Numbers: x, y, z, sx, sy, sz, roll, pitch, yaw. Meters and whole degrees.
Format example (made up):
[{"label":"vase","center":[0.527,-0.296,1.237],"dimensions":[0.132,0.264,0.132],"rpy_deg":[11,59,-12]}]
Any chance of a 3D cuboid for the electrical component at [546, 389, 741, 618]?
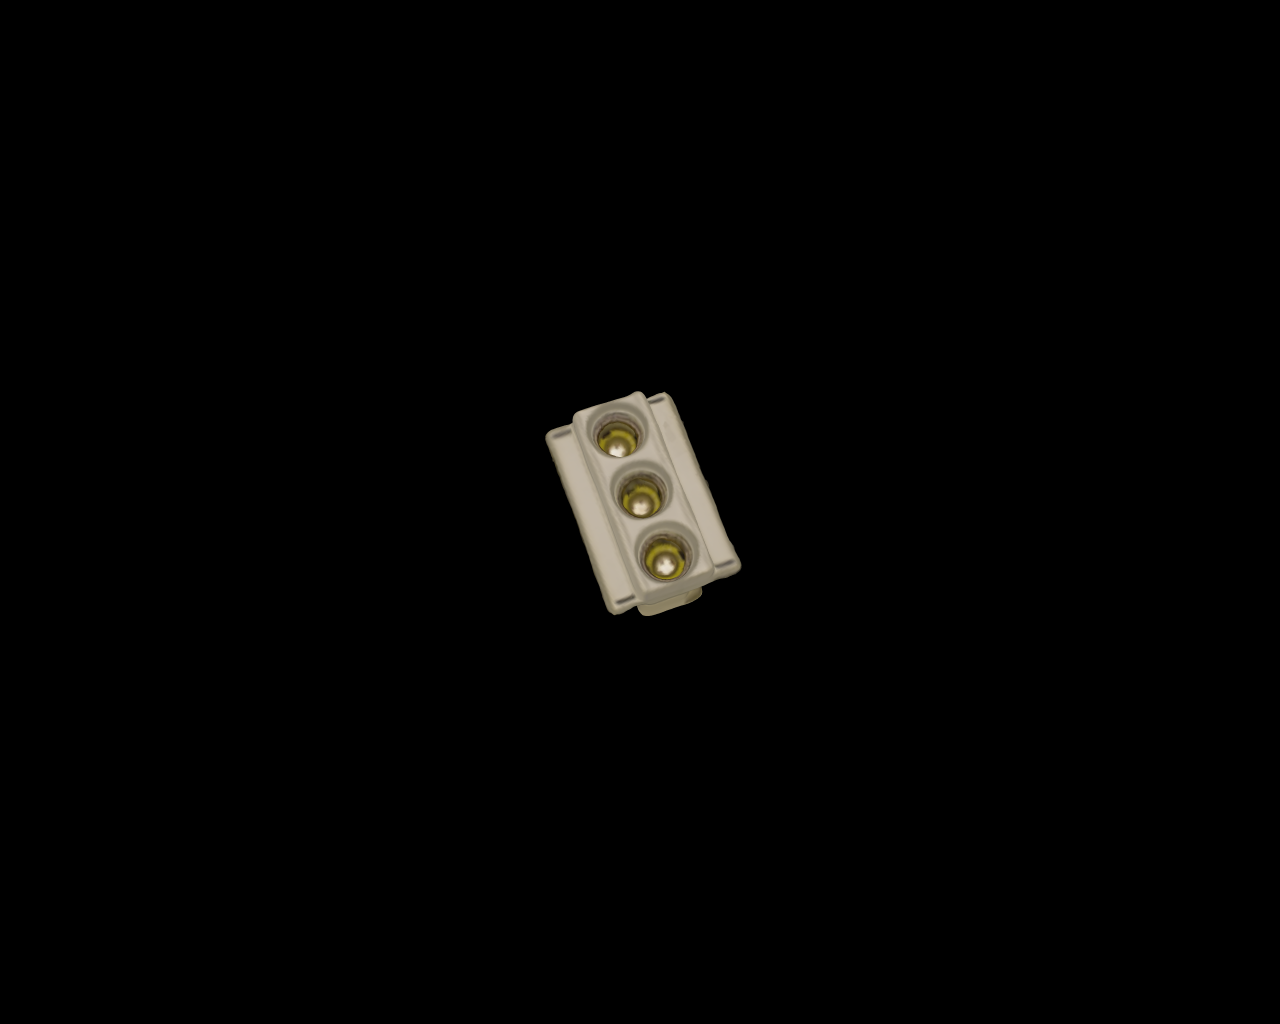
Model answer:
[{"label":"electrical component","center":[0.001,-0.003,0.650],"dimensions":[0.079,0.121,0.063],"rpy_deg":[-19,-19,-7]}]
